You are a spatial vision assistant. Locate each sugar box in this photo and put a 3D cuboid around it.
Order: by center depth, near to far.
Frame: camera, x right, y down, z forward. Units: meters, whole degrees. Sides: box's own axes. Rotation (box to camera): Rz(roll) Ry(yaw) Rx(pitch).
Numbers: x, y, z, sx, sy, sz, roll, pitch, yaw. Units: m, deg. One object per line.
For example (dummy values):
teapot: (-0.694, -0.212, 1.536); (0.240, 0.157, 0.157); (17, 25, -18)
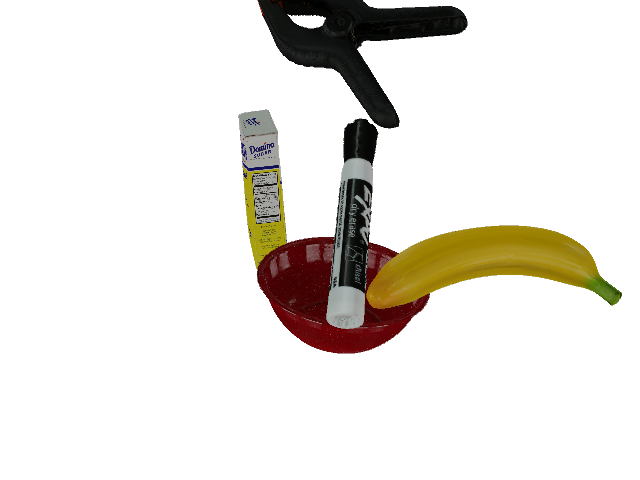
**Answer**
sugar box: (-0.071, -0.062, 1.306); (0.048, 0.176, 0.093); (-9, 25, -6)

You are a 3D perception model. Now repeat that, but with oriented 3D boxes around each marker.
marker: (0.017, -0.012, 0.559); (0.020, 0.121, 0.020); (4, -29, 2)

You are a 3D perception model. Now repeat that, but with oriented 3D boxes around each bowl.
bowl: (0.019, 0.058, 1.000); (0.162, 0.055, 0.162); (4, 29, -3)

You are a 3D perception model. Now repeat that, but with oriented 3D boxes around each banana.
banana: (0.123, 0.018, 0.785); (0.197, 0.037, 0.070); (-2, 36, -14)

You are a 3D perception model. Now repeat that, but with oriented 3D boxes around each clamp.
clamp: (0.029, -0.171, 0.860); (0.172, 0.120, 0.039); (37, -23, 22)
